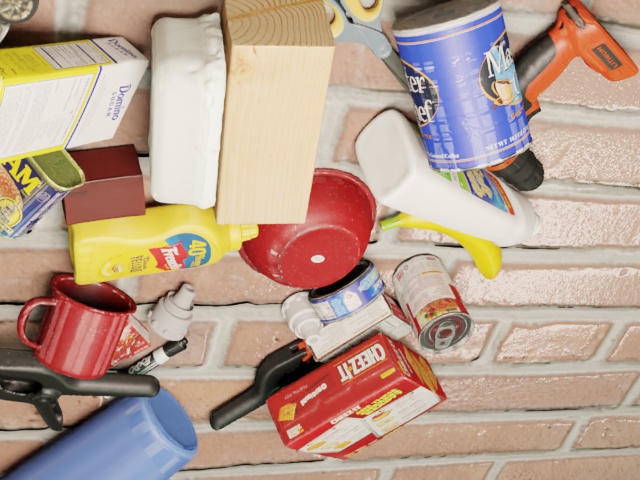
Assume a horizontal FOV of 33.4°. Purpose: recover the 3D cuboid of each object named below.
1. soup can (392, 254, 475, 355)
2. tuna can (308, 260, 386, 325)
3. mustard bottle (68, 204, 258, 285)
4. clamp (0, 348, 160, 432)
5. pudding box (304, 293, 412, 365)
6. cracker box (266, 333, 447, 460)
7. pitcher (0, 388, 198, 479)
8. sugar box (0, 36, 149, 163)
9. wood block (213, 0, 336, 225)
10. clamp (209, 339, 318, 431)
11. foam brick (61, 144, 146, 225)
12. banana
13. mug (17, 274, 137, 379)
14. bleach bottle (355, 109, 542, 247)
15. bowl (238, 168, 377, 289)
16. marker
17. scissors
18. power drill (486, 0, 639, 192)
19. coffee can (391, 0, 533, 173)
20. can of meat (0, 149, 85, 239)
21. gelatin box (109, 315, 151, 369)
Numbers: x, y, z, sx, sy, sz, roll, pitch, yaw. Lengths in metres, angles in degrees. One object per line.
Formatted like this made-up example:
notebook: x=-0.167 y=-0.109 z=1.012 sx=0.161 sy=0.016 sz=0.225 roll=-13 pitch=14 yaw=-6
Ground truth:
soup can: x=0.130 y=0.074 z=1.245 sx=0.068 sy=0.102 sz=0.068 roll=-11 pitch=135 yaw=-11
tuna can: x=0.029 y=0.058 z=1.203 sx=0.086 sy=0.086 sz=0.034 roll=-29 pitch=103 yaw=7
mustard bottle: x=-0.158 y=-0.001 z=1.093 sx=0.191 sy=0.058 sz=0.096 roll=-8 pitch=151 yaw=-16
clamp: x=-0.304 y=0.163 z=1.173 sx=0.165 sy=0.036 sz=0.209 roll=-28 pitch=145 yaw=31
pudding box: x=0.049 y=0.111 z=1.280 sx=0.113 sy=0.039 sz=0.090 roll=-34 pitch=153 yaw=10
cracker box: x=0.050 y=0.195 z=1.307 sx=0.164 sy=0.072 sz=0.213 roll=-32 pitch=156 yaw=10
pitcher: x=-0.265 y=0.280 z=1.287 sx=0.243 sy=0.149 sz=0.145 roll=-37 pitch=119 yaw=10
sugar box: x=-0.230 y=-0.119 z=0.901 sx=0.175 sy=0.048 sz=0.093 roll=-27 pitch=154 yaw=-57
wood block: x=-0.050 y=-0.119 z=0.991 sx=0.090 sy=0.090 sz=0.206 roll=-1 pitch=134 yaw=-11
clamp: x=-0.063 y=0.187 z=1.327 sx=0.120 sy=0.039 sz=0.172 roll=3 pitch=127 yaw=-30
foam brick: x=-0.211 y=-0.054 z=1.029 sx=0.078 sy=0.051 sz=0.053 roll=-8 pitch=133 yaw=-15
banana: x=0.158 y=-0.007 z=1.231 sx=0.197 sy=0.037 sz=0.070 roll=25 pitch=137 yaw=-36
mug: x=-0.256 y=0.089 z=1.100 sx=0.117 sy=0.093 sz=0.081 roll=11 pitch=107 yaw=-42
bleach bottle: x=0.153 y=-0.054 z=1.150 sx=0.250 sy=0.102 sz=0.068 roll=19 pitch=132 yaw=-41
bowl: x=-0.008 y=0.001 z=1.158 sx=0.162 sy=0.055 sz=0.162 roll=-10 pitch=135 yaw=-11
marker: x=-0.205 y=0.147 z=1.246 sx=0.121 sy=0.020 sz=0.020 roll=-33 pitch=135 yaw=11
scissors: x=0.039 y=-0.184 z=1.027 sx=0.096 sy=0.016 sz=0.201 roll=-22 pitch=135 yaw=2
power drill: x=0.232 y=-0.144 z=1.109 sx=0.188 sy=0.057 sz=0.184 roll=-40 pitch=133 yaw=18
coffee can: x=0.134 y=-0.147 z=1.000 sx=0.102 sy=0.103 sz=0.140 roll=-19 pitch=109 yaw=-4
can of meat: x=-0.278 y=-0.063 z=0.965 sx=0.084 sy=0.057 sz=0.102 roll=-39 pitch=90 yaw=21
gelatin box: x=-0.245 y=0.111 z=1.188 sx=0.089 sy=0.030 sz=0.073 roll=-28 pitch=135 yaw=6
